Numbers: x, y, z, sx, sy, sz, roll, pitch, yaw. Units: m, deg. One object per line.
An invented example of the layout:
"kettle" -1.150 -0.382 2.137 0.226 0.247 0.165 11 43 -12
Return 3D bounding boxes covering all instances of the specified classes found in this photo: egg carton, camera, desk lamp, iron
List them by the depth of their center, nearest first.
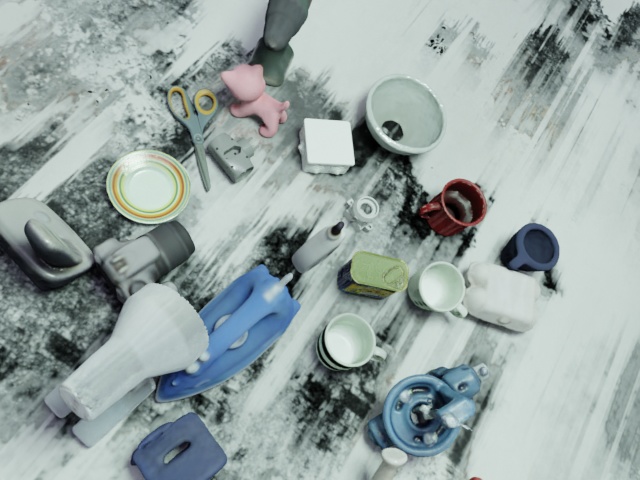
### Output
"desk lamp" -0.257 0.169 0.755 0.118 0.213 0.203 45 65 1
"iron" -0.136 0.141 0.843 0.118 0.141 0.259 46 65 1
"camera" -0.249 0.039 0.863 0.137 0.100 0.143 -36 86 -25
"egg carton" 0.330 0.105 1.048 0.150 0.069 0.107 17 68 -12

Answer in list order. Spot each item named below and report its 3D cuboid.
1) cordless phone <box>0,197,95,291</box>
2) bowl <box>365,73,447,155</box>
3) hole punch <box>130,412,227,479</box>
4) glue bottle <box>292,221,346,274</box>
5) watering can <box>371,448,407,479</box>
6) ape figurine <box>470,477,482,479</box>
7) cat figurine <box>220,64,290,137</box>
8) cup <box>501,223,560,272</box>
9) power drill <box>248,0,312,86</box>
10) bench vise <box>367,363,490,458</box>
"cordless phone" -0.390 -0.013 0.788 0.147 0.184 0.094 43 65 0
"bowl" 0.154 -0.229 1.100 0.168 0.074 0.167 6 70 -16
"hole punch" -0.198 0.304 0.796 0.109 0.091 0.101 -34 85 -25
"glue bottle" 0.008 0.003 0.919 0.078 0.173 0.037 -33 84 -24
"watering can" 0.103 0.391 0.808 0.101 0.193 0.173 -20 79 -23
"ape figurine" 0.264 0.418 0.908 0.076 0.092 0.078 -7 74 -20
"cat figurine" -0.110 -0.255 0.998 0.128 0.117 0.067 31 66 -6
"cup" 0.375 0.031 1.073 0.118 0.094 0.091 -32 84 -24
"power drill" -0.066 -0.368 1.001 0.076 0.208 0.230 21 67 -10
"bench vise" 0.183 0.238 0.872 0.121 0.219 0.208 44 65 0
